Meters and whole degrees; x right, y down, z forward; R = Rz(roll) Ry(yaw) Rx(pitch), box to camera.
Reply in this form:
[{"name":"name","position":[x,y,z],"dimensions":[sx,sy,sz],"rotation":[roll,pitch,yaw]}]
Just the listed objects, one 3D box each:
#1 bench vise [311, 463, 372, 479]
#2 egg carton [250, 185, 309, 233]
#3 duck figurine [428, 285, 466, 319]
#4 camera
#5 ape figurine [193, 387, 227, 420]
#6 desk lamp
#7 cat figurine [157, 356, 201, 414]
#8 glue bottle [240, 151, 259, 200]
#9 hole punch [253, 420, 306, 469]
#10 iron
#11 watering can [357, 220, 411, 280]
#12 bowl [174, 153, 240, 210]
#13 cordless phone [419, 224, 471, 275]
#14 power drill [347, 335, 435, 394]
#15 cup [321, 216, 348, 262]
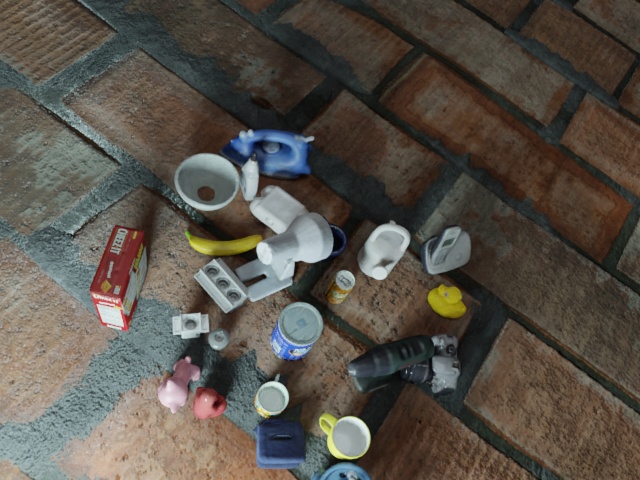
[{"name":"bench vise","position":[0.092,0.530,1.177],"dimensions":[0.207,0.219,0.121],"rotation":[19,61,-4]},{"name":"egg carton","position":[-0.108,-0.074,1.520],"dimensions":[0.150,0.069,0.107],"rotation":[36,61,6]},{"name":"duck figurine","position":[0.344,0.156,1.508],"dimensions":[0.104,0.086,0.078],"rotation":[35,61,5]},{"name":"camera","position":[0.270,0.299,1.408],"dimensions":[0.137,0.100,0.143],"rotation":[9,62,-9]},{"name":"ape figurine","position":[-0.244,0.352,1.256],"dimensions":[0.076,0.092,0.077],"rotation":[-35,76,-26]},{"name":"desk lamp","position":[-0.086,0.039,1.386],"dimensions":[0.204,0.213,0.118],"rotation":[-25,72,-24]},{"name":"cat figurine","position":[-0.309,0.313,1.245],"dimensions":[0.067,0.117,0.128],"rotation":[23,60,-2]},{"name":"glue bottle","position":[-0.180,-0.177,1.494],"dimensions":[0.037,0.173,0.078],"rotation":[-10,66,-18]},{"name":"hole punch","position":[-0.088,0.443,1.250],"dimensions":[0.109,0.091,0.101],"rotation":[3,63,-12]},{"name":"iron","position":[-0.141,-0.257,1.563],"dimensions":[0.258,0.141,0.118],"rotation":[6,62,-11]},{"name":"watering can","position":[0.169,0.023,1.469],"dimensions":[0.101,0.194,0.173],"rotation":[1,63,-13]},{"name":"bowl","position":[-0.296,-0.141,1.503],"dimensions":[0.167,0.074,0.167],"rotation":[6,62,-11]},{"name":"cordless phone","position":[0.355,0.010,1.528],"dimensions":[0.148,0.185,0.094],"rotation":[-17,69,-21]},{"name":"power drill","position":[0.145,0.289,1.320],"dimensions":[0.230,0.208,0.075],"rotation":[-16,68,-21]},{"name":"cup","position":[0.014,0.005,1.496],"dimensions":[0.092,0.095,0.117],"rotation":[-13,67,-19]}]
